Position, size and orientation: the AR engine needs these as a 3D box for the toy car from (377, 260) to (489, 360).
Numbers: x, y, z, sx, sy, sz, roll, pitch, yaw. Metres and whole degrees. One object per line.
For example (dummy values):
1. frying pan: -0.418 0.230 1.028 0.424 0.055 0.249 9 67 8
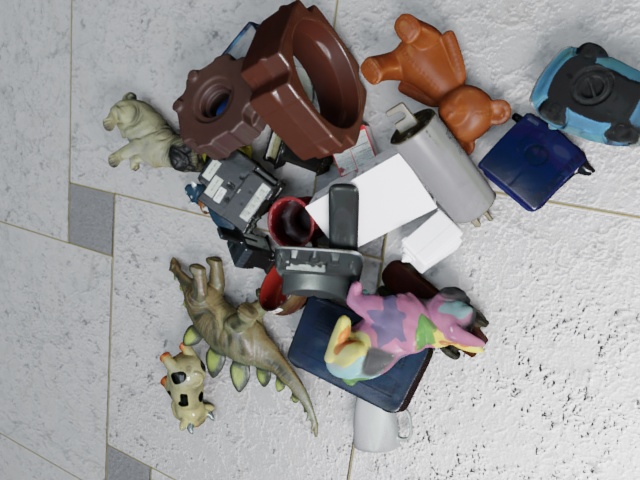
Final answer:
1. toy car: 0.186 0.109 0.887 0.202 0.053 0.089 40 105 20

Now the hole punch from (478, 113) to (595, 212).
1. hole punch: 0.302 -0.110 0.770 0.142 0.092 0.115 44 112 18

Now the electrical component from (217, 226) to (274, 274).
1. electrical component: -0.142 0.014 0.994 0.047 0.119 0.075 -56 43 24

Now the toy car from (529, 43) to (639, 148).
1. toy car: 0.372 -0.180 0.709 0.162 0.103 0.109 35 103 29

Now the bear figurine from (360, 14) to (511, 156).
1. bear figurine: 0.174 -0.221 0.795 0.120 0.132 0.196 -41 74 41

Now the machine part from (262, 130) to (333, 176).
1. machine part: -0.040 -0.156 0.967 0.139 0.039 0.084 23 100 24

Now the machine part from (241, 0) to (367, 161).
1. machine part: -0.019 -0.241 0.830 0.087 0.200 0.201 -17 46 33

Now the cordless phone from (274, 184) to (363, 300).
1. cordless phone: -0.002 -0.003 0.868 0.147 0.089 0.184 4 113 9

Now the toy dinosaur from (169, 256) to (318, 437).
1. toy dinosaur: -0.159 0.185 1.057 0.472 0.105 0.198 37 121 27

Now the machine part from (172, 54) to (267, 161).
1. machine part: -0.165 -0.224 0.901 0.179 0.056 0.179 -9 70 26

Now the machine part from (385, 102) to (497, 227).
1. machine part: 0.184 -0.107 0.794 0.079 0.079 0.243 -30 116 28

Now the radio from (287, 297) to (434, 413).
1. radio: 0.066 0.196 0.928 0.230 0.073 0.131 20 81 24

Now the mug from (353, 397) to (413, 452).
1. mug: 0.108 0.312 0.951 0.110 0.080 0.107 -8 84 30

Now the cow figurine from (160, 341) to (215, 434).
1. cow figurine: -0.278 0.320 1.138 0.127 0.085 0.194 43 137 29

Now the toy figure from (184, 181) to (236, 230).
1. toy figure: -0.205 -0.064 1.058 0.155 0.058 0.064 40 109 21

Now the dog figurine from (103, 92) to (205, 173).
1. dog figurine: -0.315 -0.216 1.075 0.191 0.121 0.172 -3 102 14

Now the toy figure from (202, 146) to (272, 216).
1. toy figure: -0.160 -0.119 1.011 0.089 0.082 0.180 -28 88 27

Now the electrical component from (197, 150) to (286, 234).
1. electrical component: -0.145 -0.092 0.937 0.134 0.058 0.115 38 93 7

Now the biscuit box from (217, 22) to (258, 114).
1. biscuit box: -0.159 -0.301 0.987 0.202 0.063 0.059 -40 81 28

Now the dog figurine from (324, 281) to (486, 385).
1. dog figurine: 0.136 0.150 0.819 0.219 0.108 0.191 16 73 22
